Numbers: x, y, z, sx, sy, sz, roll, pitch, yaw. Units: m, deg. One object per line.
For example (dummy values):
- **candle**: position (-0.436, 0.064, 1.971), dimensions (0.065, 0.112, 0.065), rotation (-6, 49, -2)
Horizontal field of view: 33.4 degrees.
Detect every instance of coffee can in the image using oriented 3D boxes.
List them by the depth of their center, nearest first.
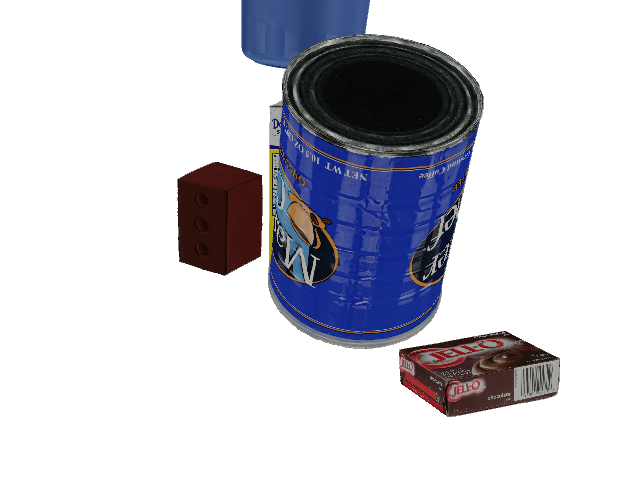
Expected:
- **coffee can**: position (0.026, -0.025, 0.581), dimensions (0.102, 0.140, 0.103), rotation (3, 43, -3)

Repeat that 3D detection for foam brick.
- **foam brick**: position (-0.084, -0.019, 0.902), dimensions (0.053, 0.078, 0.051), rotation (15, 26, 31)

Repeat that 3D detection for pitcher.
- **pitcher**: position (-0.002, -0.270, 0.903), dimensions (0.145, 0.243, 0.149), rotation (6, 18, 7)

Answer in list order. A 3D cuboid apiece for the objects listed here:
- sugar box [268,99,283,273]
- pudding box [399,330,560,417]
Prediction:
- **sugar box**: position (-0.022, -0.059, 1.110), dimensions (0.048, 0.176, 0.093), rotation (3, 15, 15)
- **pudding box**: position (0.137, 0.114, 0.930), dimensions (0.113, 0.039, 0.090), rotation (-6, 14, -21)
